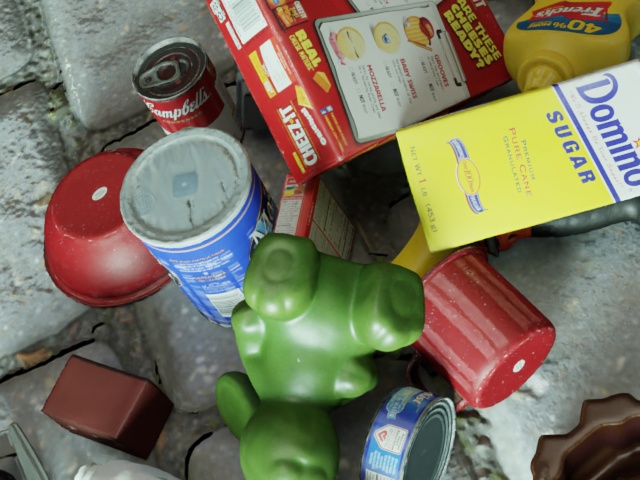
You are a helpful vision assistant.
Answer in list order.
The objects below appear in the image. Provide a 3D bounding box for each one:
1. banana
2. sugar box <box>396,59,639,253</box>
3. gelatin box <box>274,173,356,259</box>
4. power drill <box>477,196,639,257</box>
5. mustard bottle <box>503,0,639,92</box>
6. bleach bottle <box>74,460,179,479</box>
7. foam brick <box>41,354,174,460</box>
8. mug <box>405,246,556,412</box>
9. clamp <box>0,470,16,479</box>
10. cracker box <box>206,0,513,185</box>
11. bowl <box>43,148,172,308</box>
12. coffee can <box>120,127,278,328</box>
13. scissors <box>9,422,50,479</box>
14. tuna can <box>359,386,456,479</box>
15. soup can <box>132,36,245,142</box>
[{"bbox_3d":[0.069,0.010,0.835,0.070,0.037,0.197,23,74,24],"label":"banana"},{"bbox_3d":[0.150,-0.059,0.751,0.176,0.048,0.093,-16,95,10],"label":"sugar box"},{"bbox_3d":[-0.005,0.001,0.835,0.030,0.089,0.073,-2,59,24],"label":"gelatin box"},{"bbox_3d":[0.210,-0.061,0.819,0.188,0.057,0.184,-5,56,17],"label":"power drill"},{"bbox_3d":[0.197,-0.158,0.839,0.096,0.058,0.191,11,40,25],"label":"mustard bottle"},{"bbox_3d":[-0.070,0.207,0.740,0.251,0.102,0.068,12,69,34],"label":"bleach bottle"},{"bbox_3d":[-0.165,0.131,0.834,0.078,0.053,0.051,13,65,26],"label":"foam brick"},{"bbox_3d":[0.105,0.074,0.762,0.082,0.093,0.117,46,112,29],"label":"mug"},{"bbox_3d":[-0.212,0.277,0.741,0.210,0.036,0.165,39,105,23],"label":"clamp"},{"bbox_3d":[0.037,-0.158,0.832,0.213,0.072,0.164,-28,91,-36],"label":"cracker box"},{"bbox_3d":[-0.181,-0.025,0.933,0.162,0.055,0.162,-9,57,14],"label":"bowl"},{"bbox_3d":[-0.080,-0.007,0.835,0.103,0.140,0.103,-9,58,14],"label":"coffee can"},{"bbox_3d":[-0.194,0.236,0.774,0.202,0.016,0.096,43,89,19],"label":"scissors"},{"bbox_3d":[0.060,0.144,0.729,0.034,0.086,0.086,14,65,28],"label":"tuna can"},{"bbox_3d":[-0.114,-0.120,0.938,0.068,0.102,0.068,-9,58,14],"label":"soup can"}]
